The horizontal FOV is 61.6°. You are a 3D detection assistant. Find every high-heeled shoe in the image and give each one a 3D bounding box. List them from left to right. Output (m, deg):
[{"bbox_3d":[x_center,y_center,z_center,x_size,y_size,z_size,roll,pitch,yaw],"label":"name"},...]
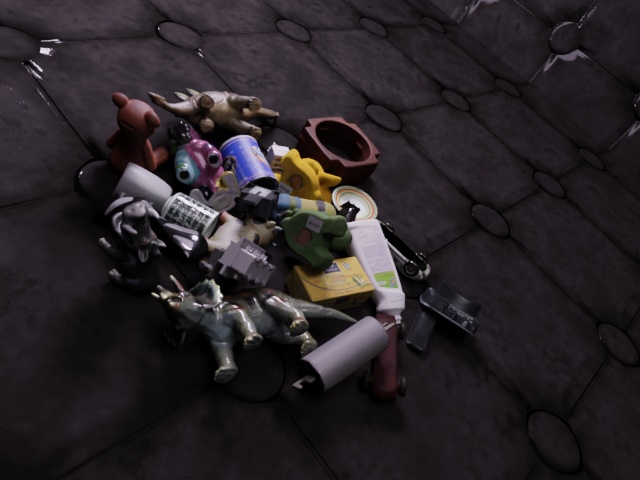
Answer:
[{"bbox_3d":[-0.329,-0.011,1.011,0.249,0.086,0.145,9,26,-2],"label":"high-heeled shoe"}]

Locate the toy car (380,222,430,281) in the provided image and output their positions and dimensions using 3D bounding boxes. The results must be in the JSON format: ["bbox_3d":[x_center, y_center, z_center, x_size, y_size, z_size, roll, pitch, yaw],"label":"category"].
[{"bbox_3d":[0.194,0.026,1.353,0.202,0.056,0.073,44,36,11],"label":"toy car"}]

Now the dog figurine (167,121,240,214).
[{"bbox_3d":[-0.275,-0.170,1.222,0.108,0.191,0.219,-32,37,-6],"label":"dog figurine"}]

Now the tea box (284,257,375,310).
[{"bbox_3d":[0.021,0.100,1.166,0.169,0.068,0.098,-9,55,-36],"label":"tea box"}]

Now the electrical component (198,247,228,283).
[{"bbox_3d":[-0.193,0.046,1.013,0.021,0.094,0.063,20,79,26],"label":"electrical component"}]

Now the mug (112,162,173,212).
[{"bbox_3d":[-0.366,-0.097,1.115,0.107,0.080,0.110,23,36,-22],"label":"mug"}]

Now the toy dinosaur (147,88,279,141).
[{"bbox_3d":[-0.234,-0.326,1.352,0.199,0.105,0.471,27,18,36],"label":"toy dinosaur"}]

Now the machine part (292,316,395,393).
[{"bbox_3d":[0.048,0.219,1.033,0.243,0.079,0.079,-29,68,-28],"label":"machine part"}]

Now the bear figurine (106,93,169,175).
[{"bbox_3d":[-0.385,-0.229,1.142,0.120,0.195,0.132,26,41,-2],"label":"bear figurine"}]

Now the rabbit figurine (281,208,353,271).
[{"bbox_3d":[-0.002,-0.004,1.171,0.159,0.121,0.170,16,4,29],"label":"rabbit figurine"}]

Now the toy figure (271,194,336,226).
[{"bbox_3d":[-0.049,-0.062,1.264,0.180,0.089,0.082,18,50,-19],"label":"toy figure"}]

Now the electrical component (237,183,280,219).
[{"bbox_3d":[-0.136,-0.080,1.156,0.075,0.047,0.119,15,23,2],"label":"electrical component"}]

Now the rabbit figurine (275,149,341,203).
[{"bbox_3d":[-0.029,-0.162,1.358,0.162,0.121,0.173,24,23,1],"label":"rabbit figurine"}]

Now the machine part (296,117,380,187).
[{"bbox_3d":[0.049,-0.247,1.505,0.201,0.087,0.202,-15,58,-40],"label":"machine part"}]

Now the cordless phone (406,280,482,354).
[{"bbox_3d":[0.283,0.200,1.235,0.147,0.088,0.184,34,53,1],"label":"cordless phone"}]

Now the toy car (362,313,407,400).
[{"bbox_3d":[0.133,0.239,1.111,0.089,0.053,0.202,5,43,1],"label":"toy car"}]

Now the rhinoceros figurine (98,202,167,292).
[{"bbox_3d":[-0.328,0.017,0.952,0.112,0.190,0.073,27,41,23],"label":"rhinoceros figurine"}]

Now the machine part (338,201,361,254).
[{"bbox_3d":[0.060,-0.033,1.329,0.084,0.039,0.139,19,59,-2],"label":"machine part"}]

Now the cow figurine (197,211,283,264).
[{"bbox_3d":[-0.163,-0.001,1.141,0.127,0.085,0.195,28,40,2],"label":"cow figurine"}]

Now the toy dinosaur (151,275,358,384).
[{"bbox_3d":[-0.126,0.141,1.007,0.404,0.131,0.192,-1,38,-45],"label":"toy dinosaur"}]
